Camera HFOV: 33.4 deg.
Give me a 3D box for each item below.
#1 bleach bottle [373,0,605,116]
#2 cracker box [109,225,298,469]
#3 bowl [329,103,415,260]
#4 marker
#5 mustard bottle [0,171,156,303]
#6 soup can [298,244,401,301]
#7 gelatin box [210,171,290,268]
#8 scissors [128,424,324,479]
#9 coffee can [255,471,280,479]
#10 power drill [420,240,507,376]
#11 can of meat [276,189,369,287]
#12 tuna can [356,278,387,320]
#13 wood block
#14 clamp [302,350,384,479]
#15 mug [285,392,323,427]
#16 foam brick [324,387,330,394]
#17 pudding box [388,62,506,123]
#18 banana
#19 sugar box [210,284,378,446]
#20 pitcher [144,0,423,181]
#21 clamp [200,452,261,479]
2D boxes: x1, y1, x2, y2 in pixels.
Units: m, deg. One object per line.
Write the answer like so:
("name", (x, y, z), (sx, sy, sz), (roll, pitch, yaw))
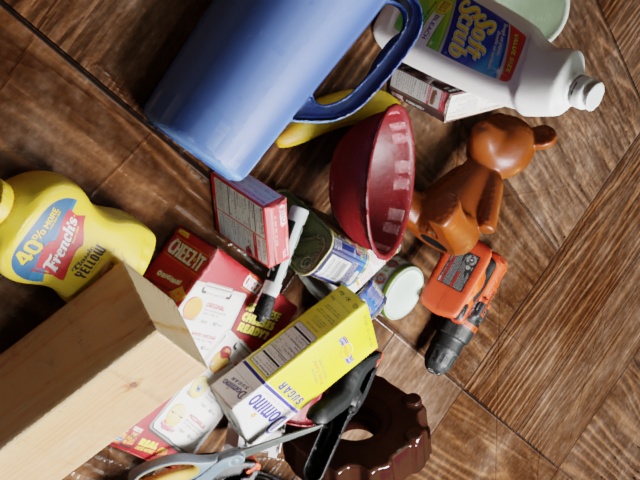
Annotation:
("bleach bottle", (0.172, -0.191, 1.055), (0.102, 0.251, 0.068), (-56, 143, -3))
("cracker box", (-0.140, 0.113, 1.069), (0.213, 0.072, 0.164), (-55, 144, -5))
("bowl", (0.050, -0.061, 1.097), (0.162, 0.055, 0.162), (6, 90, -70))
("marker", (-0.040, 0.025, 1.059), (0.020, 0.020, 0.121), (28, 79, -52))
("mustard bottle", (-0.228, -0.005, 0.900), (0.096, 0.058, 0.191), (-52, 142, 1))
("soup can", (0.032, 0.020, 1.196), (0.102, 0.069, 0.068), (-42, 139, -19))
("gelatin box", (-0.067, -0.024, 1.038), (0.030, 0.089, 0.073), (-29, 134, -31))
("scissors", (-0.097, 0.236, 1.096), (0.201, 0.016, 0.096), (-8, 136, -18))
("coffee can", (-0.050, 0.349, 1.305), (0.103, 0.103, 0.140), (-54, 142, -5))
("power drill", (0.176, 0.079, 1.370), (0.184, 0.057, 0.187), (-62, 162, -8))
("can of meat", (-0.007, 0.001, 1.113), (0.057, 0.102, 0.083), (-53, 146, 8))
("tuna can", (0.033, 0.079, 1.224), (0.086, 0.086, 0.033), (-42, 102, -20))
("wood block", (-0.214, 0.127, 0.930), (0.206, 0.090, 0.090), (-37, 142, 4))
("clamp", (0.024, 0.190, 1.204), (0.171, 0.039, 0.120), (-44, 156, -49))
("mug", (-0.040, 0.153, 1.190), (0.117, 0.093, 0.081), (8, 104, -60))
("foam brick", (0.023, 0.141, 1.283), (0.052, 0.051, 0.078), (-15, 125, -42))
("pudding box", (0.144, -0.169, 1.171), (0.113, 0.090, 0.039), (-21, 130, -38))
("banana", (0.033, -0.127, 1.121), (0.197, 0.037, 0.070), (-4, 117, -46))
("sugar box", (-0.023, 0.131, 1.104), (0.176, 0.048, 0.093), (-40, 145, -16))
("pitcher", (-0.035, -0.170, 0.935), (0.243, 0.149, 0.144), (-54, 143, 1))
("clamp", (-0.157, 0.298, 1.146), (0.209, 0.036, 0.164), (-23, 119, -15))
